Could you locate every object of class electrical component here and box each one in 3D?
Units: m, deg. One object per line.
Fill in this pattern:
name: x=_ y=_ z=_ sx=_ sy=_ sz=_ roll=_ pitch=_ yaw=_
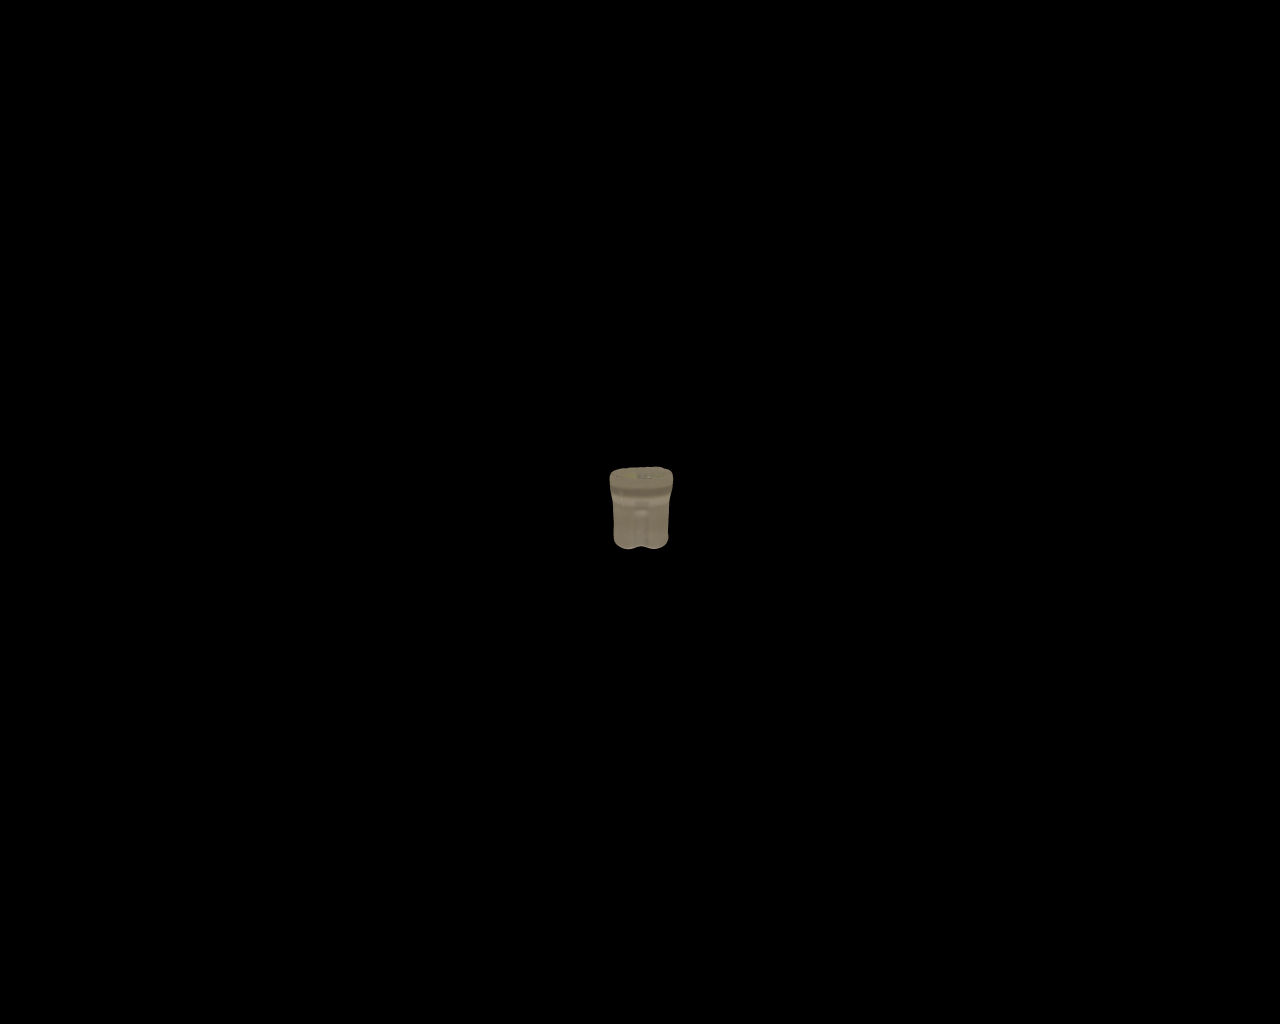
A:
electrical component: x=0.001 y=-0.003 z=0.650 sx=0.040 sy=0.046 sz=0.040 roll=0 pitch=12 yaw=0
